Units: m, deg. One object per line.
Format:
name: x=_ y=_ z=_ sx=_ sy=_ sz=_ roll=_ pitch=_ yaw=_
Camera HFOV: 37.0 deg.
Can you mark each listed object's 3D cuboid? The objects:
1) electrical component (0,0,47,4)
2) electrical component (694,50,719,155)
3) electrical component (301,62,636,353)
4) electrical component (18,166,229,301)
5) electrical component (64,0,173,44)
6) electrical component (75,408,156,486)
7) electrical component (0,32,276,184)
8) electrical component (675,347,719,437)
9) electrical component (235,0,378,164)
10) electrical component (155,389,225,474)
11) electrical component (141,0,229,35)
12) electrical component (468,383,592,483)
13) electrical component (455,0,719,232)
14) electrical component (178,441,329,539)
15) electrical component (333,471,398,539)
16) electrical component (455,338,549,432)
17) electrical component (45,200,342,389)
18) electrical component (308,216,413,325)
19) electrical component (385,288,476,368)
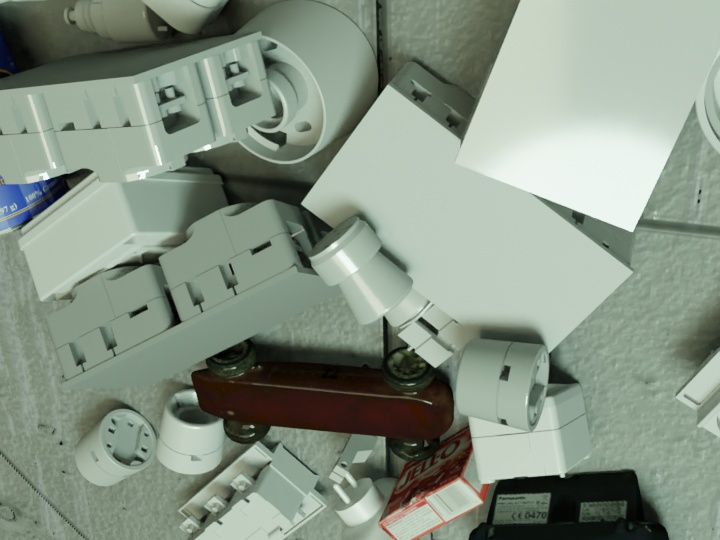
electrical component: x=-0.232 y=-0.195 z=0.711 sx=0.044 sy=0.065 sz=0.044 roll=8 pitch=107 yaw=28
electrical component: x=0.238 y=-0.102 z=0.597 sx=0.108 sy=0.060 sz=0.108 roll=9 pitch=122 yaw=15
electrical component: x=0.072 y=-0.035 z=0.697 sx=0.186 sy=0.060 sz=0.105 roll=37 pitch=124 yaw=-4
electrical component: x=-0.161 y=-0.025 z=0.754 sx=0.109 sy=0.109 sz=0.056 roll=-30 pitch=75 yaw=31
electrical component: x=-0.160 y=-0.171 z=0.715 sx=0.078 sy=0.040 sz=0.040 roll=2 pitch=119 yaw=19
electrical component: x=-0.209 y=0.152 z=0.914 sx=0.055 sy=0.055 sz=0.047 roll=47 pitch=127 yaw=-10
electrical component: x=-0.157 y=-0.100 z=0.681 sx=0.186 sy=0.105 sz=0.060 roll=3 pitch=115 yaw=39
electrical component: x=0.269 y=0.054 z=0.676 sx=0.079 sy=0.063 sz=0.121 roll=32 pitch=125 yaw=0
electrical component: x=-0.046 y=-0.121 z=0.703 sx=0.099 sy=0.064 sz=0.099 roll=19 pitch=130 yaw=24
electrical component: x=-0.136 y=0.130 z=0.874 sx=0.055 sy=0.055 sz=0.047 roll=19 pitch=120 yaw=9
electrical component: x=-0.119 y=-0.204 z=0.672 sx=0.095 sy=0.053 sz=0.059 roll=40 pitch=124 yaw=-6
electrical component: x=0.121 y=0.108 z=0.752 sx=0.062 sy=0.096 sz=0.061 roll=-10 pitch=87 yaw=25
electrical component: x=0.136 y=-0.131 z=0.590 sx=0.105 sy=0.060 sz=0.186 roll=21 pitch=109 yaw=-1
electrical component: x=-0.096 y=0.206 z=0.898 sx=0.079 sy=0.063 sz=0.121 roll=42 pitch=124 yaw=-7
electrical component: x=0.006 y=0.190 z=0.843 sx=0.043 sy=0.077 sz=0.079 roll=-28 pitch=106 yaw=31
electrical component: x=0.090 y=0.071 z=0.682 sx=0.047 sy=0.055 sz=0.055 roll=8 pitch=121 yaw=22
electrical component: x=-0.110 y=0.017 z=0.743 sx=0.186 sy=0.105 sz=0.060 roll=-26 pitch=77 yaw=17
electrical component: x=0.000 y=0.000 z=0.679 sx=0.045 sy=0.045 sz=0.055 roll=-32 pitch=105 yaw=32
electrical component: x=0.049 y=0.030 z=0.754 sx=0.055 sy=0.048 sz=0.066 roll=39 pitch=125 yaw=-14
